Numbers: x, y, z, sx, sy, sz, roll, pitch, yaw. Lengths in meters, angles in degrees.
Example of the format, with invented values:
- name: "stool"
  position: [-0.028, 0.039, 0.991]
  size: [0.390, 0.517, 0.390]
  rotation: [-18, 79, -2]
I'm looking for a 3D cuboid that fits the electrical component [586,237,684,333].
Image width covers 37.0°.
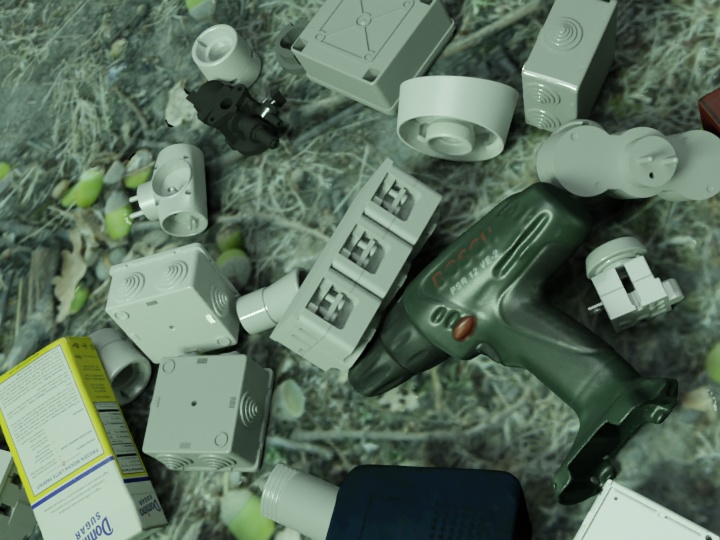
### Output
- name: "electrical component"
  position: [0.198, 0.009, 0.800]
  size: [0.066, 0.048, 0.055]
  rotation: [-25, 65, 11]

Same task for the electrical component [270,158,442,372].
- name: "electrical component"
  position: [0.000, 0.000, 0.851]
  size: [0.062, 0.089, 0.150]
  rotation: [33, 70, -5]

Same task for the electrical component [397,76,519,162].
- name: "electrical component"
  position: [0.080, -0.132, 0.896]
  size: [0.099, 0.099, 0.064]
  rotation: [4, 72, 25]

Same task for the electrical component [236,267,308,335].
- name: "electrical component"
  position: [-0.071, 0.029, 0.912]
  size: [0.065, 0.044, 0.044]
  rotation: [-22, 58, 18]

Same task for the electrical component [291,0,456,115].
- name: "electrical component"
  position: [0.012, -0.212, 0.989]
  size: [0.109, 0.056, 0.108]
  rotation: [29, 79, 33]

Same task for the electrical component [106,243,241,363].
- name: "electrical component"
  position: [-0.157, 0.031, 0.914]
  size: [0.100, 0.099, 0.048]
  rotation: [-14, 47, 17]

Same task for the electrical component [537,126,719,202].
- name: "electrical component"
  position: [0.207, -0.079, 0.789]
  size: [0.138, 0.074, 0.052]
  rotation: [1, 91, -10]

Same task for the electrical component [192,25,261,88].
- name: "electrical component"
  position: [-0.132, -0.207, 1.056]
  size: [0.055, 0.047, 0.055]
  rotation: [-10, 61, 19]

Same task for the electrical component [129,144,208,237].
- name: "electrical component"
  position: [-0.182, -0.070, 1.009]
  size: [0.079, 0.044, 0.077]
  rotation: [-17, 59, 15]

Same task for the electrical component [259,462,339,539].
- name: "electrical component"
  position: [-0.042, 0.178, 0.820]
  size: [0.081, 0.043, 0.043]
  rotation: [17, 73, 30]

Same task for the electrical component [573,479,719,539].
- name: "electrical component"
  position: [0.193, 0.190, 0.698]
  size: [0.096, 0.061, 0.061]
  rotation: [26, 76, 32]

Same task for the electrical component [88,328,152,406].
- name: "electrical component"
  position: [-0.216, 0.086, 0.938]
  size: [0.047, 0.055, 0.055]
  rotation: [34, 81, 30]

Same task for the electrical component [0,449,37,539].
- name: "electrical component"
  position: [-0.351, 0.242, 0.913]
  size: [0.105, 0.060, 0.186]
  rotation: [7, 68, 27]

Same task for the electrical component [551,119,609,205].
- name: "electrical component"
  position: [0.177, -0.087, 0.856]
  size: [0.055, 0.047, 0.055]
  rotation: [-10, 61, 19]

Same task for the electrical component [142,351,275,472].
- name: "electrical component"
  position: [-0.125, 0.117, 0.885]
  size: [0.100, 0.048, 0.099]
  rotation: [-4, 64, 23]

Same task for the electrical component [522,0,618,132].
- name: "electrical component"
  position: [0.169, -0.165, 0.871]
  size: [0.048, 0.099, 0.099]
  rotation: [21, 74, 18]
